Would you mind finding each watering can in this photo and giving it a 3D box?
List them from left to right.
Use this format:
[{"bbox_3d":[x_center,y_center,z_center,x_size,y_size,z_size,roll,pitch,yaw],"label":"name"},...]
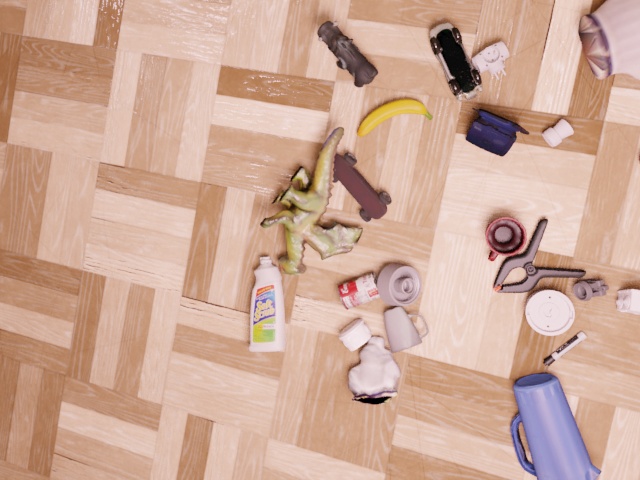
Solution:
[{"bbox_3d":[0.699,-0.511,1.164,0.223,0.104,0.348,-18,90,13],"label":"watering can"}]

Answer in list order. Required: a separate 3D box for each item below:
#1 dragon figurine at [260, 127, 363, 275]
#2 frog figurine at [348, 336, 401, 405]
[{"bbox_3d":[0.004,-0.068,1.342,0.242,0.124,0.406,40,107,-8],"label":"dragon figurine"},{"bbox_3d":[0.138,0.338,1.336,0.136,0.120,0.163,-18,53,21],"label":"frog figurine"}]
